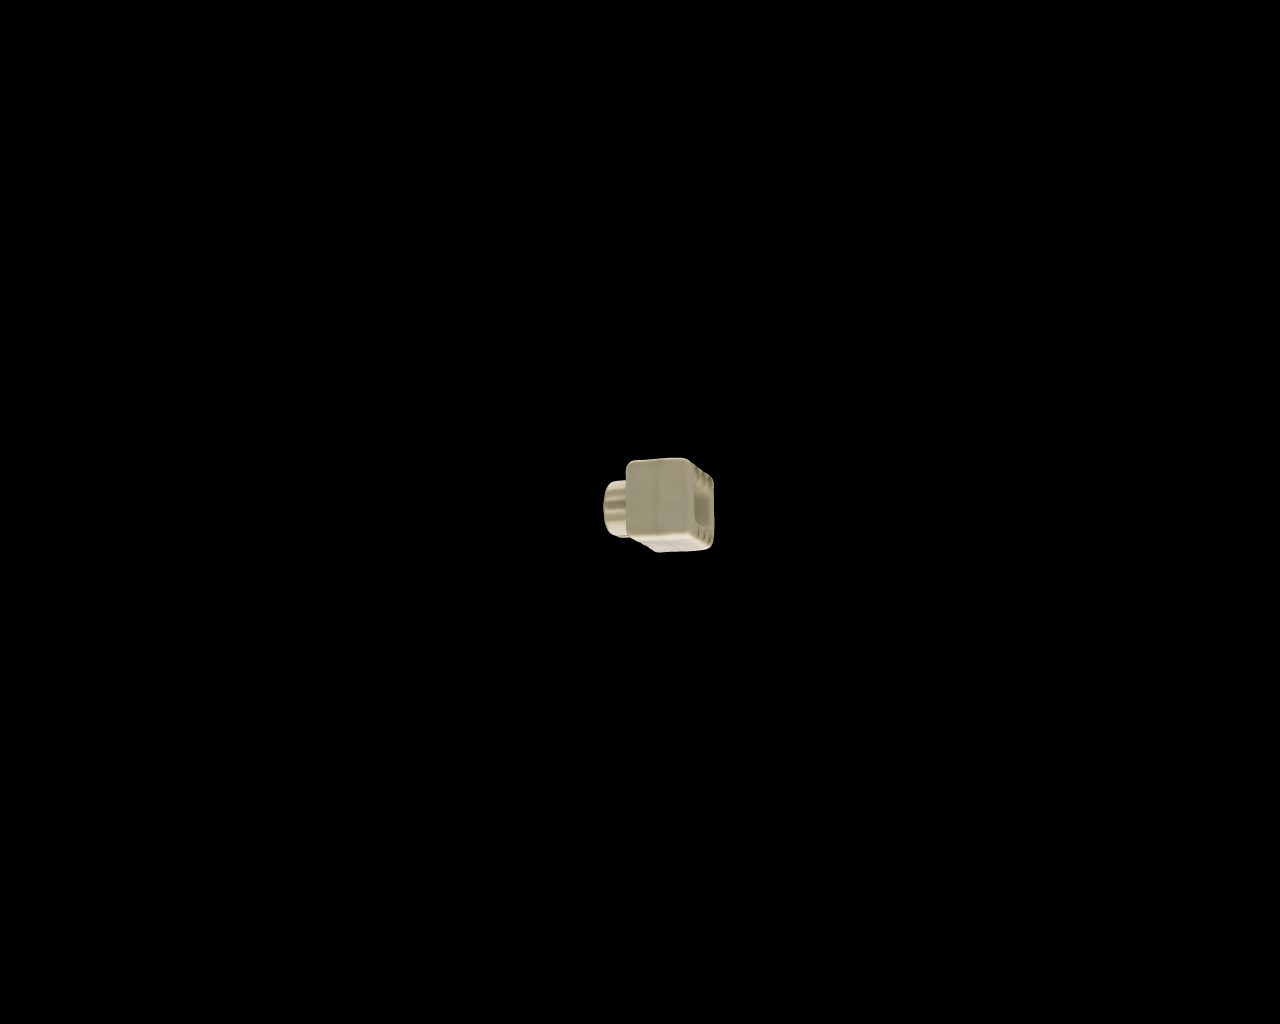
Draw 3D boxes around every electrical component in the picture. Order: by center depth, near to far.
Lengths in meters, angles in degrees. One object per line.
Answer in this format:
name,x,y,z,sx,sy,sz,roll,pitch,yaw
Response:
electrical component,0.001,-0.003,0.650,0.077,0.047,0.065,-3,-10,15
